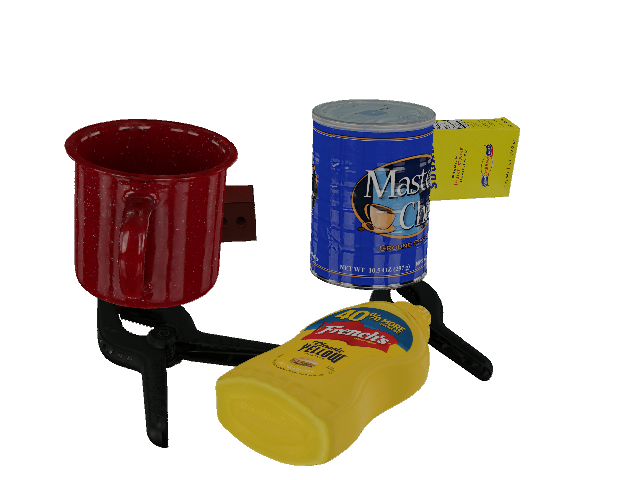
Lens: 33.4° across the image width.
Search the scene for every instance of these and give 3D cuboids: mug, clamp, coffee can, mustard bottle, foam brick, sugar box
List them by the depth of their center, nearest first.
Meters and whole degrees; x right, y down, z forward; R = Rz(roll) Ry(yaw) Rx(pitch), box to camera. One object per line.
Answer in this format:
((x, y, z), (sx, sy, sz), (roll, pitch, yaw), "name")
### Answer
((-0.095, -0.010, 0.584), (0.093, 0.081, 0.117), (4, 24, -5), "mug")
((0.022, 0.088, 0.753), (0.096, 0.058, 0.191), (13, 25, 35), "mustard bottle")
((0.043, -0.041, 0.905), (0.103, 0.140, 0.103), (1, 18, -1), "coffee can")
((-0.136, 0.100, 1.010), (0.164, 0.036, 0.210), (-21, 40, -32), "clamp")
((0.108, 0.091, 1.116), (0.120, 0.171, 0.039), (3, -44, -13), "clamp")
((0.146, -0.096, 1.274), (0.176, 0.093, 0.048), (-6, 27, -21), "sugar box")
((-0.117, -0.032, 1.281), (0.078, 0.053, 0.051), (-3, 28, -3), "foam brick")
